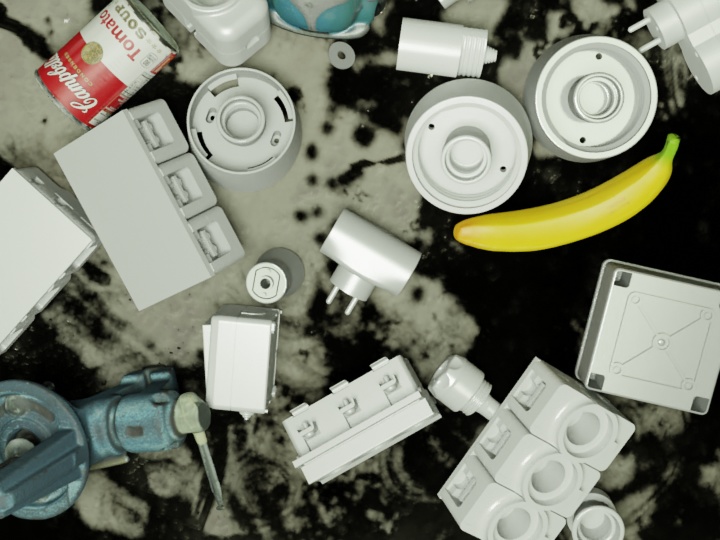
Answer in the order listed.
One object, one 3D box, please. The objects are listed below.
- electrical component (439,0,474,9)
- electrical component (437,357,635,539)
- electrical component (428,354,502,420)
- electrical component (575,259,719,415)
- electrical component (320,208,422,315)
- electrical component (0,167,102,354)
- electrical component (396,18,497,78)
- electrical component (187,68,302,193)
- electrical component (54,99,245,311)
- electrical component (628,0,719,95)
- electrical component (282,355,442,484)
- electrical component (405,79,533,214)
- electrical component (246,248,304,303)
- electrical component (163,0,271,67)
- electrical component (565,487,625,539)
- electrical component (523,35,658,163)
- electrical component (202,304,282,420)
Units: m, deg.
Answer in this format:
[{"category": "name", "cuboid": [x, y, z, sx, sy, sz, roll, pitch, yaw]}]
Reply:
[{"category": "electrical component", "cuboid": [0.091, -0.240, 0.884, 0.062, 0.048, 0.048, -33, 96, 13]}, {"category": "electrical component", "cuboid": [0.151, 0.165, 0.916, 0.089, 0.061, 0.150, 30, 99, -24]}, {"category": "electrical component", "cuboid": [0.094, 0.105, 0.934, 0.062, 0.043, 0.043, 38, 98, -4]}, {"category": "electrical component", "cuboid": [0.250, 0.056, 0.913, 0.109, 0.056, 0.108, 13, 99, 1]}, {"category": "electrical component", "cuboid": [0.000, 0.000, 0.922, 0.077, 0.044, 0.079, 30, 98, -2]}, {"category": "electrical component", "cuboid": [-0.302, -0.005, 0.925, 0.089, 0.061, 0.150, 43, 98, -4]}, {"category": "electrical component", "cuboid": [0.073, -0.182, 0.892, 0.081, 0.043, 0.043, 8, 99, 1]}, {"category": "electrical component", "cuboid": [-0.099, -0.119, 0.911, 0.099, 0.064, 0.099, 0, 85, -2]}, {"category": "electrical component", "cuboid": [-0.173, -0.056, 0.903, 0.089, 0.062, 0.150, -23, 97, 32]}, {"category": "electrical component", "cuboid": [0.256, -0.205, 0.877, 0.074, 0.052, 0.138, -29, 96, 7]}, {"category": "electrical component", "cuboid": [0.000, 0.128, 0.929, 0.121, 0.079, 0.063, -30, 74, 6]}, {"category": "electrical component", "cuboid": [0.088, -0.098, 0.883, 0.108, 0.060, 0.108, 3, 111, 6]}, {"category": "electrical component", "cuboid": [-0.074, 0.007, 0.914, 0.044, 0.065, 0.044, 1, 98, 6]}, {"category": "electrical component", "cuboid": [-0.119, -0.220, 0.872, 0.054, 0.059, 0.095, -42, 80, -11]}, {"category": "electrical component", "cuboid": [0.203, 0.218, 0.939, 0.045, 0.055, 0.045, 0, 98, 2]}, {"category": "electrical component", "cuboid": [0.191, -0.141, 0.885, 0.108, 0.060, 0.108, 0, 98, 2]}, {"category": "electrical component", "cuboid": [-0.104, 0.082, 0.929, 0.061, 0.061, 0.096, 5, 98, 2]}]
